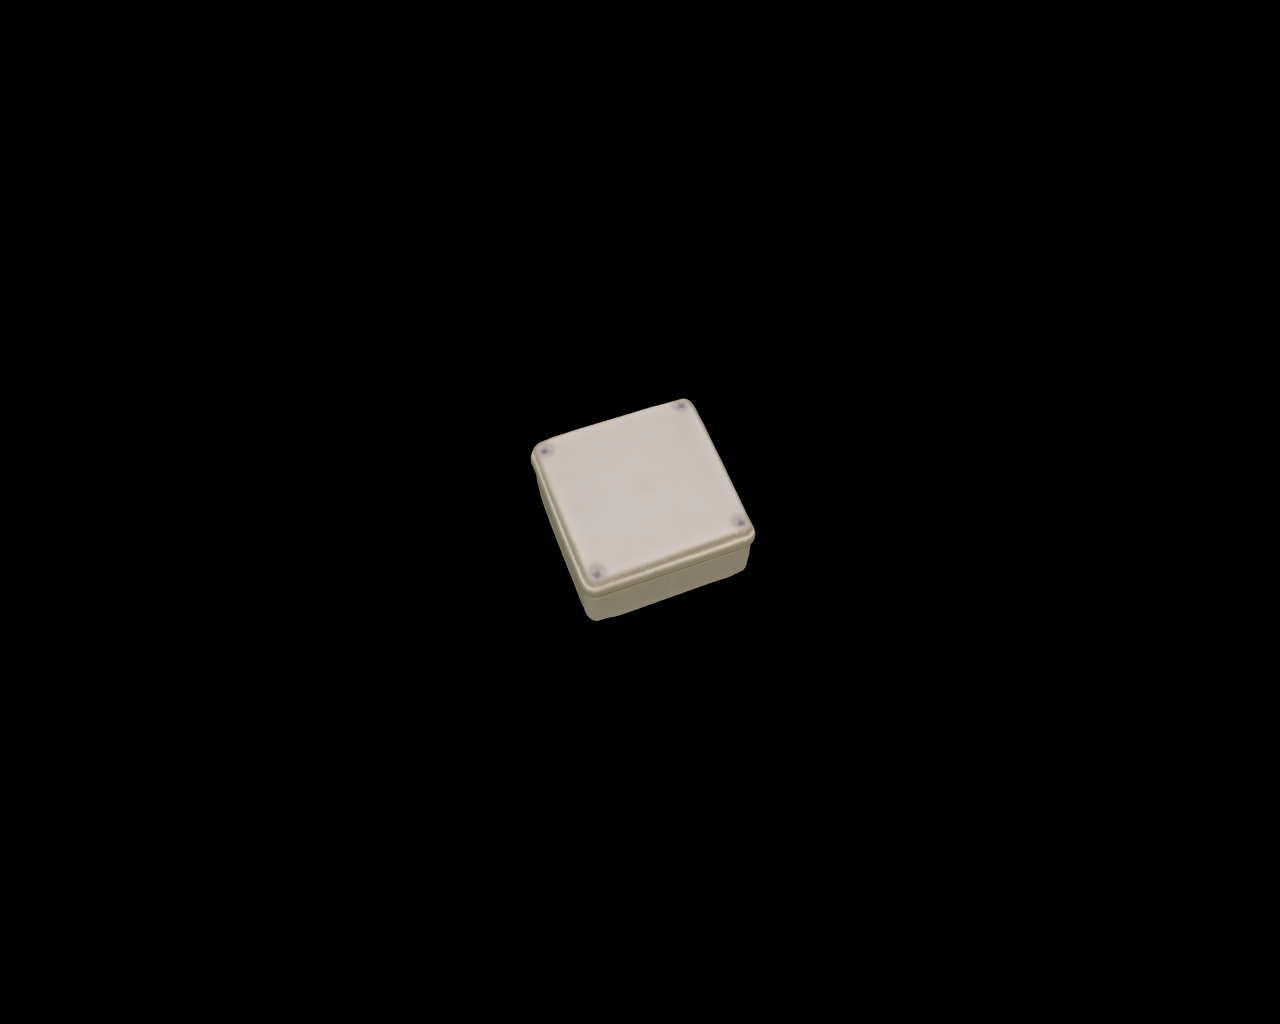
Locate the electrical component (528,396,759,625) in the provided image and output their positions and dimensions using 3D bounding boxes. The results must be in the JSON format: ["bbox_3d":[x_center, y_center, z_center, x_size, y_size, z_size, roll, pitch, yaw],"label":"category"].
[{"bbox_3d":[0.001,-0.003,0.650,0.109,0.109,0.056,-18,-28,-10],"label":"electrical component"}]
